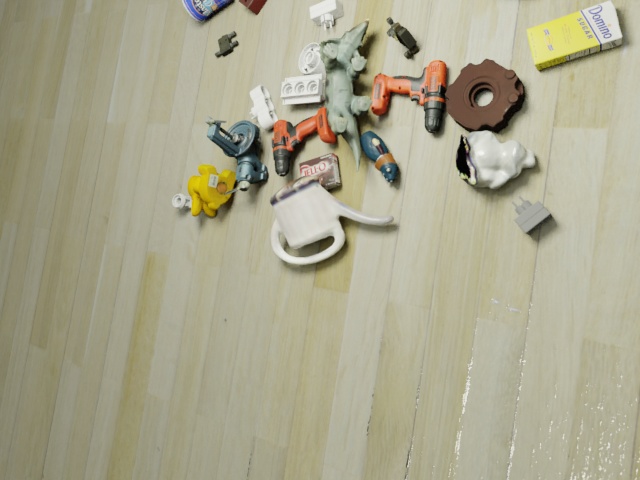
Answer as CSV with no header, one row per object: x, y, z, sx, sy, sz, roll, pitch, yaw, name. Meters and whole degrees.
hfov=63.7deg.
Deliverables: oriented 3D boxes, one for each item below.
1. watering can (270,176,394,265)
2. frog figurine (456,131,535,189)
0.004,-0.068,1.350,0.345,0.105,0.224,-24,90,23,watering can
0.397,-0.187,1.175,0.160,0.120,0.140,-9,67,-8,frog figurine
